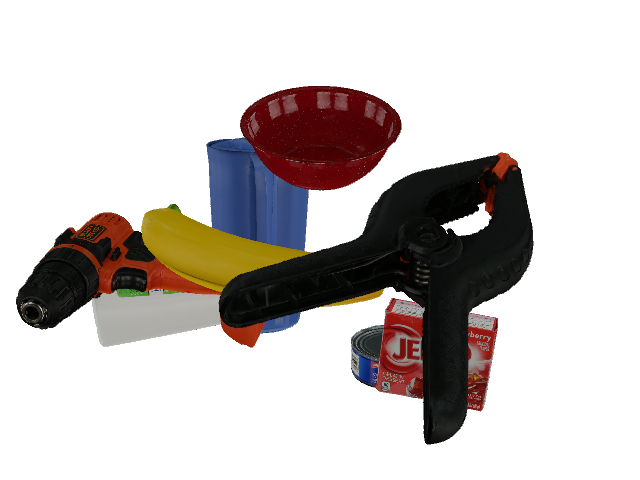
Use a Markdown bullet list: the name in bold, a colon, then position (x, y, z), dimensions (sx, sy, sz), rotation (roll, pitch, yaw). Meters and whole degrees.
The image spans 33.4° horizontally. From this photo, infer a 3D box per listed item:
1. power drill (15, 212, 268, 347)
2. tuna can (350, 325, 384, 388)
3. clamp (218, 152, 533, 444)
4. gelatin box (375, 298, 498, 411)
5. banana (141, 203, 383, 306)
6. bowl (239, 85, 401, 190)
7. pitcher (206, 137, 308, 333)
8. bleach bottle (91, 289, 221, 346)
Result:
- **power drill**: position (-0.135, 0.035, 0.875), dimensions (0.187, 0.057, 0.184), rotation (12, 23, 5)
- **tuna can**: position (0.072, 0.115, 1.054), dimensions (0.086, 0.034, 0.086), rotation (0, 19, 0)
- **clamp**: position (0.052, 0.018, 0.488), dimensions (0.120, 0.039, 0.171), rotation (39, 56, 24)
- **gelatin box**: position (0.092, 0.091, 0.853), dimensions (0.089, 0.073, 0.030), rotation (10, 23, 11)
- **banana**: position (-0.054, 0.008, 0.693), dimensions (0.198, 0.037, 0.069), rotation (20, 38, 35)
- **bowl**: position (0.000, -0.097, 1.080), dimensions (0.162, 0.055, 0.162), rotation (0, 35, 0)
- **pitcher**: position (-0.078, -0.007, 1.356), dimensions (0.145, 0.243, 0.148), rotation (10, 16, 36)
- **bleach bottle**: position (-0.121, 0.049, 1.164), dimensions (0.250, 0.068, 0.102), rotation (-9, 37, -10)
